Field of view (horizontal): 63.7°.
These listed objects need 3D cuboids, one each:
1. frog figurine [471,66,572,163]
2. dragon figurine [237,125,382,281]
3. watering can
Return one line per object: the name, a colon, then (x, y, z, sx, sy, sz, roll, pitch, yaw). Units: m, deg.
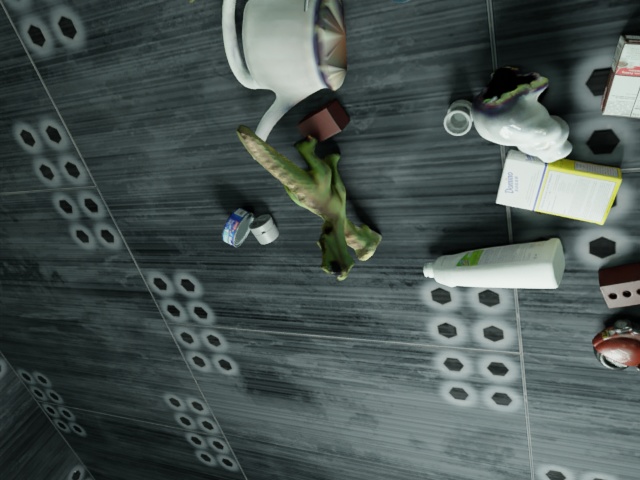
frog figurine: (0.314, -0.176, 0.806, 0.138, 0.124, 0.157, 19, 149, 56)
dragon figurine: (0.003, -0.047, 0.926, 0.121, 0.408, 0.246, -32, 67, 23)
watering can: (-0.058, -0.298, 0.898, 0.224, 0.106, 0.340, 7, 123, 21)
